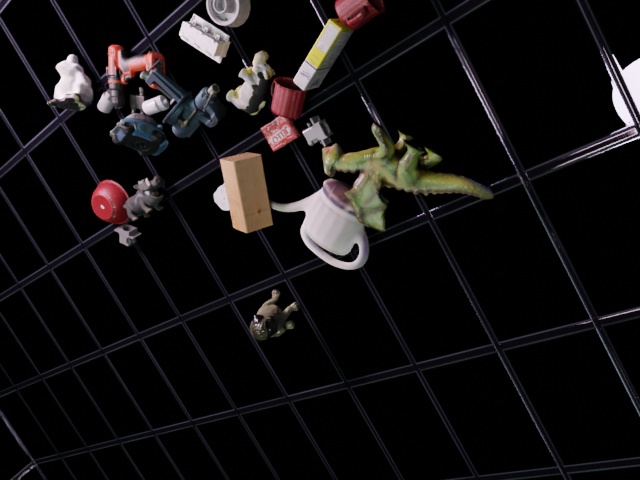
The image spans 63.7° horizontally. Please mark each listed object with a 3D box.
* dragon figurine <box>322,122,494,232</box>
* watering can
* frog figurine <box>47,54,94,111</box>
[{"bbox_3d":[0.180,-0.131,1.245,0.412,0.123,0.239,36,110,12],"label":"dragon figurine"},{"bbox_3d":[0.004,-0.070,1.397,0.351,0.105,0.220,39,121,18],"label":"watering can"},{"bbox_3d":[-0.776,-0.493,1.622,0.136,0.122,0.162,-16,67,38],"label":"frog figurine"}]
